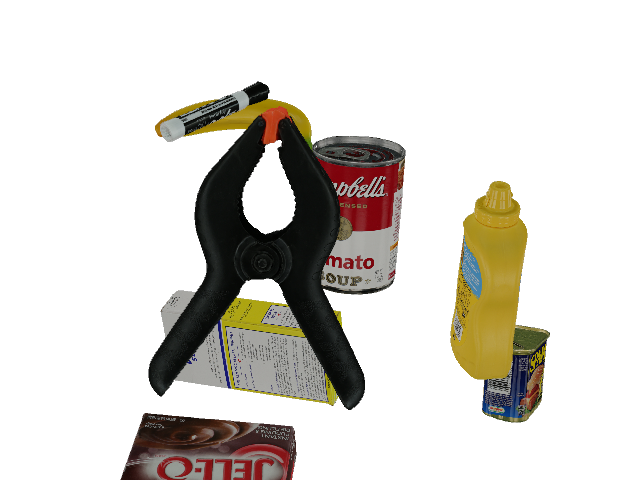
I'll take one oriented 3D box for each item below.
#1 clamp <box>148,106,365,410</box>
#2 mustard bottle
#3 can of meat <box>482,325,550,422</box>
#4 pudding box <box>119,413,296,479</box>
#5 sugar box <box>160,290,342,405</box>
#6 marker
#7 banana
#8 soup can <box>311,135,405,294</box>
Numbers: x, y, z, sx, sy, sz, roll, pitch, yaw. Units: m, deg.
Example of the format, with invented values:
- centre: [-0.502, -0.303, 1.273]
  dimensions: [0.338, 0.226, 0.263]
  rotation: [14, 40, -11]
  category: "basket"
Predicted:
- centre: [-0.041, 0.015, 0.585]
  dimensions: [0.120, 0.171, 0.039]
  rotation: [-5, 8, -5]
  category: "clamp"
- centre: [0.160, 0.031, 1.009]
  dimensions: [0.058, 0.192, 0.096]
  rotation: [-2, 33, -3]
  category: "mustard bottle"
- centre: [0.218, 0.148, 1.195]
  dimensions: [0.058, 0.084, 0.102]
  rotation: [8, 12, 25]
  category: "can of meat"
- centre: [-0.077, 0.164, 0.734]
  dimensions: [0.113, 0.039, 0.090]
  rotation: [3, 28, 4]
  category: "pudding box"
- centre: [-0.066, 0.105, 1.059]
  dimensions: [0.176, 0.093, 0.048]
  rotation: [8, 35, 19]
  category: "sugar box"
- centre: [-0.095, -0.121, 0.990]
  dimensions: [0.120, 0.020, 0.020]
  rotation: [-30, 18, -34]
  category: "marker"
- centre: [-0.092, -0.138, 1.230]
  dimensions: [0.198, 0.037, 0.069]
  rotation: [8, 42, 18]
  category: "banana"
- centre: [0.025, -0.020, 0.788]
  dimensions: [0.068, 0.102, 0.068]
  rotation: [2, 22, -1]
  category: "soup can"
